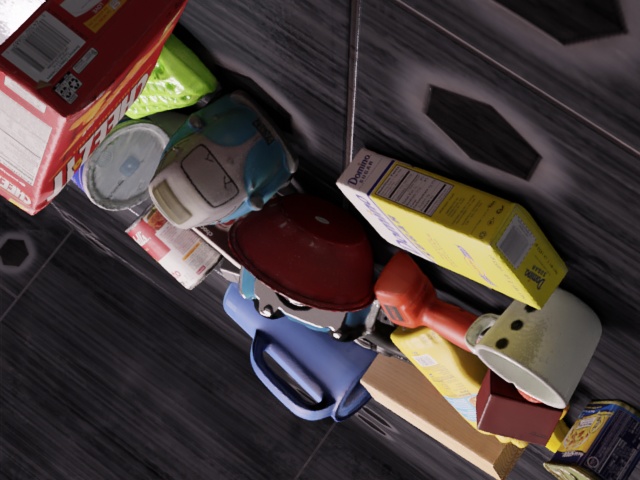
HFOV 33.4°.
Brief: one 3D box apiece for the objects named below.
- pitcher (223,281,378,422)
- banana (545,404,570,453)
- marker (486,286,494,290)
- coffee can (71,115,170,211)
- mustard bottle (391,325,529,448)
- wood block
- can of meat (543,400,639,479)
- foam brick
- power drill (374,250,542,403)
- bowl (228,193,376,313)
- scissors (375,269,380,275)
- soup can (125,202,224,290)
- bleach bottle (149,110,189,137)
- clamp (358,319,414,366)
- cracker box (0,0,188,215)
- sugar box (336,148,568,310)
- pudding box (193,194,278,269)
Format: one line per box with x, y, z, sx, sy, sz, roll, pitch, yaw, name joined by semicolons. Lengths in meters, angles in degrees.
-0.024;0.134;1.479;0.243;0.145;0.149;38;-171;21;pitcher
0.269;0.208;1.217;0.070;0.037;0.197;12;157;31;banana
0.111;0.011;0.947;0.121;0.020;0.020;30;166;28;marker
-0.234;-0.109;1.113;0.140;0.103;0.102;39;172;35;coffee can
0.168;0.158;1.180;0.191;0.058;0.096;48;151;-11;mustard bottle
0.167;0.210;1.372;0.206;0.090;0.090;30;167;29;wood block
0.279;0.208;1.061;0.057;0.084;0.102;37;168;-1;can of meat
0.205;0.170;1.103;0.078;0.053;0.051;14;-147;-3;foam brick
0.144;0.081;1.027;0.188;0.057;0.184;31;167;27;power drill
-0.007;0.001;1.053;0.162;0.055;0.162;20;-154;-11;bowl
0.090;0.075;1.259;0.201;0.016;0.096;38;168;-7;scissors
-0.166;0.000;1.239;0.102;0.068;0.069;44;167;-9;soup can
-0.128;-0.088;1.129;0.251;0.068;0.102;13;126;49;bleach bottle
0.079;0.119;1.290;0.209;0.036;0.165;27;172;-15;clamp
-0.179;-0.125;0.807;0.072;0.164;0.214;38;154;-6;cracker box
0.099;-0.011;0.836;0.176;0.048;0.093;22;161;48;sugar box
-0.088;-0.023;1.210;0.113;0.090;0.039;39;169;-10;pudding box
